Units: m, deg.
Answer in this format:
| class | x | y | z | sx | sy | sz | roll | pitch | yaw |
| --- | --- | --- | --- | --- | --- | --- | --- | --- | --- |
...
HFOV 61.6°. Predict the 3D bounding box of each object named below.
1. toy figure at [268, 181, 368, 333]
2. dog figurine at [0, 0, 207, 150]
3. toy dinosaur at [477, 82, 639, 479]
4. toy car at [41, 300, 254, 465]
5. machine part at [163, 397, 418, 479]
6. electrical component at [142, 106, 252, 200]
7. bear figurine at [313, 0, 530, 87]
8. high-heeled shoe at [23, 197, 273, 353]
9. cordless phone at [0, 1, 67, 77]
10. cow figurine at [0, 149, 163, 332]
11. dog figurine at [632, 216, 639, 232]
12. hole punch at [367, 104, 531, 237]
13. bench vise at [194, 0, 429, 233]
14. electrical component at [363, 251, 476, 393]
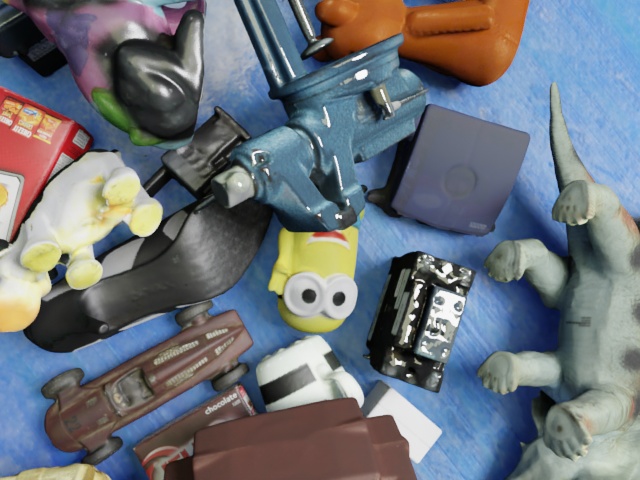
| class | x | y | z | sx | sy | sz | roll | pitch | yaw |
| --- | --- | --- | --- | --- | --- | --- | --- | --- | --- |
| toy figure | 0.003 | -0.001 | 0.518 | 0.082 | 0.089 | 0.180 | 0 | 76 | 11 |
| dog figurine | -0.198 | -0.175 | 0.418 | 0.219 | 0.108 | 0.191 | 6 | 86 | -14 |
| toy dinosaur | 0.254 | 0.073 | 0.495 | 0.192 | 0.131 | 0.404 | 15 | 85 | -34 |
| toy car | -0.160 | 0.131 | 0.504 | 0.202 | 0.053 | 0.089 | -28 | 85 | -6 |
| machine part | -0.018 | 0.238 | 0.444 | 0.201 | 0.087 | 0.200 | -9 | 122 | -5 |
| electrical component | -0.121 | -0.065 | 0.512 | 0.048 | 0.075 | 0.119 | 43 | 78 | -1 |
| bear figurine | 0.094 | -0.221 | 0.529 | 0.196 | 0.120 | 0.132 | 13 | 80 | 1 |
| high-heeled shoe | -0.160 | 0.022 | 0.521 | 0.249 | 0.145 | 0.086 | -39 | 115 | -35 |
| cordless phone | -0.285 | -0.267 | 0.510 | 0.146 | 0.088 | 0.184 | -37 | 86 | -7 |
| cow figurine | -0.221 | -0.006 | 0.447 | 0.167 | 0.068 | 0.098 | -42 | 54 | -8 |
| dog figurine | 0.410 | 0.008 | 0.516 | 0.191 | 0.172 | 0.121 | -4 | 97 | 1 |
| hole punch | 0.132 | -0.067 | 0.533 | 0.142 | 0.092 | 0.115 | 15 | 88 | -8 |
| bench vise | -0.019 | -0.132 | 0.429 | 0.224 | 0.129 | 0.240 | -30 | 108 | -20 |
| electrical component | 0.089 | 0.072 | 0.492 | 0.058 | 0.134 | 0.115 | 17 | 86 | -3 |
